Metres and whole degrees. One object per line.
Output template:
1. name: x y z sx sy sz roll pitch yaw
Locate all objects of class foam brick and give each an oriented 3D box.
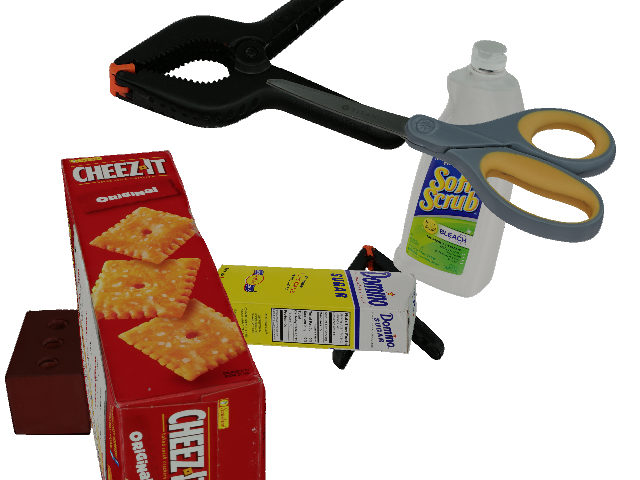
1. foam brick: -0.183 0.091 0.740 0.053 0.051 0.078 -1 31 -4

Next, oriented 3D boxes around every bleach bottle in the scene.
1. bleach bottle: 0.133 -0.070 1.008 0.103 0.251 0.068 24 40 26

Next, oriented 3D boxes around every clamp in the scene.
1. clamp: -0.044 -0.119 0.771 0.209 0.164 0.036 -14 -29 -16
2. clamp: 0.075 0.075 1.193 0.120 0.171 0.039 5 -43 -2

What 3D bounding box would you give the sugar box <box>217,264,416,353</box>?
1. sugar box: -0.008 0.056 0.907 0.176 0.048 0.093 0 18 9

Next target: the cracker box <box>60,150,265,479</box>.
1. cracker box: -0.086 0.073 0.562 0.072 0.164 0.214 -7 34 -15

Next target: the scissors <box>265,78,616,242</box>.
1. scissors: 0.075 -0.066 0.591 0.202 0.016 0.096 34 57 24
